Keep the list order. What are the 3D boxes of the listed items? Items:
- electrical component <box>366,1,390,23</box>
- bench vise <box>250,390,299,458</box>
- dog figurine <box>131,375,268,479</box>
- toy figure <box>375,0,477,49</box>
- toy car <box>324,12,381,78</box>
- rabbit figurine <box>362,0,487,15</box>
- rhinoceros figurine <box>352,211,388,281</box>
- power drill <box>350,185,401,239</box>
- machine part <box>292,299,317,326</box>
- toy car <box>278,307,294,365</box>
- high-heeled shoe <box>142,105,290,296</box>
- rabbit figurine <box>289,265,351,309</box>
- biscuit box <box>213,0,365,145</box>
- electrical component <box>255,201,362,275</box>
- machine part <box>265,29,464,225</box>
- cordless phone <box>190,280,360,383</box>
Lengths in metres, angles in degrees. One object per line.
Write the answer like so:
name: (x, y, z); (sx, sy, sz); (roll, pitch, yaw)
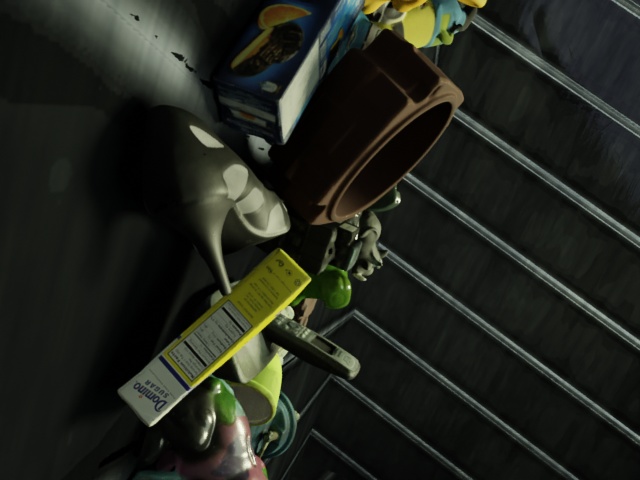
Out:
electrical component: (0.075, -0.348, 0.683); (0.119, 0.048, 0.075); (91, 22, -62)
bench vise: (-0.102, 0.342, 0.913); (0.240, 0.129, 0.223); (17, 83, -67)
dog figurine: (-0.085, 0.264, 0.596); (0.108, 0.219, 0.191); (-15, 126, -82)
toy figure: (0.143, -0.321, 0.798); (0.180, 0.082, 0.089); (-14, 116, -24)
toy car: (0.048, -0.219, 0.653); (0.161, 0.103, 0.109); (45, 66, -81)
rabbit figurine: (0.100, -0.288, 0.566); (0.173, 0.162, 0.121); (-66, 167, -58)
rhinoceros figurine: (0.080, 0.005, 1.020); (0.073, 0.112, 0.190); (-45, 158, -21)
power drill: (0.055, -0.086, 0.801); (0.207, 0.086, 0.232); (3, 82, -61)
machine part: (-0.025, 0.072, 0.993); (0.179, 0.056, 0.179); (19, 90, -81)
toy car: (-0.074, 0.159, 0.903); (0.201, 0.056, 0.073); (89, 24, -63)
high-heeled shoe: (-0.087, -0.053, 0.459); (0.249, 0.086, 0.145); (-93, 168, -71)
rabbit figurine: (-0.002, -0.002, 0.811); (0.159, 0.121, 0.170); (-63, 154, -50)
biscuit box: (-0.019, -0.183, 0.479); (0.059, 0.063, 0.202); (90, 23, -62)
electrical component: (-0.017, -0.007, 0.647); (0.115, 0.134, 0.058); (-32, 143, -71)
machine part: (0.053, -0.111, 0.583); (0.201, 0.087, 0.201); (-47, 168, 21)
cordless phone: (-0.048, 0.124, 0.604); (0.088, 0.184, 0.146); (-66, 171, 9)
